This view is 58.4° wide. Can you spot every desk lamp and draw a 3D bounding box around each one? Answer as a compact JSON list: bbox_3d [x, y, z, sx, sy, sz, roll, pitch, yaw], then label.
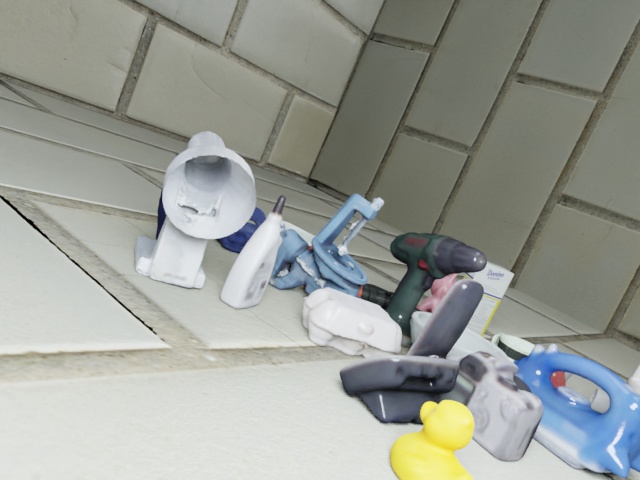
[{"bbox_3d":[-0.180,-0.044,0.803,0.118,0.213,0.202,20,9,-25],"label":"desk lamp"}]

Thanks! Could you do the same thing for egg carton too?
[{"bbox_3d":[0.047,0.127,0.855,0.151,0.069,0.107,21,9,-18],"label":"egg carton"}]

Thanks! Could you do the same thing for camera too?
[{"bbox_3d":[0.244,0.211,0.770,0.137,0.101,0.142,17,11,-38],"label":"camera"}]

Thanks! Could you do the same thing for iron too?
[{"bbox_3d":[0.368,0.231,0.850,0.119,0.141,0.257,17,11,-40],"label":"iron"}]

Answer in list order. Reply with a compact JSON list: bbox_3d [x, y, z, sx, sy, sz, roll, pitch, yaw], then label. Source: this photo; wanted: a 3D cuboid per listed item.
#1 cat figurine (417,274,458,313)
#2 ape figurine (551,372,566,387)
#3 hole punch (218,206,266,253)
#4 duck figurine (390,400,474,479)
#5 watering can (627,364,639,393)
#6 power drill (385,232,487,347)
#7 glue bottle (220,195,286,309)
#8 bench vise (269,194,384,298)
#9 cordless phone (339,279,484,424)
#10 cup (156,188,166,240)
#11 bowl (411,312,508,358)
[{"bbox_3d":[0.281,0.126,1.334,0.067,0.118,0.128,27,9,19],"label":"cat figurine"},{"bbox_3d":[0.397,0.247,0.996,0.078,0.092,0.076,22,9,-13],"label":"ape figurine"},{"bbox_3d":[-0.152,-0.024,1.169,0.109,0.091,0.100,17,11,-37],"label":"hole punch"},{"bbox_3d":[0.120,0.200,0.554,0.078,0.086,0.104,20,9,-23],"label":"duck figurine"},{"bbox_3d":[0.558,0.268,0.962,0.101,0.194,0.173,24,9,-2],"label":"watering can"},{"bbox_3d":[0.185,0.083,1.031,0.076,0.208,0.229,19,10,-29],"label":"power drill"},{"bbox_3d":[-0.085,0.015,0.833,0.037,0.173,0.078,27,9,21],"label":"glue bottle"},{"bbox_3d":[0.007,0.005,0.991,0.207,0.220,0.121,25,9,5],"label":"bench vise"},{"bbox_3d":[0.120,0.122,0.695,0.148,0.185,0.093,15,12,-46],"label":"cordless phone"},{"bbox_3d":[-0.234,-0.028,0.962,0.092,0.095,0.117,20,9,-26],"label":"cup"},{"bbox_3d":[0.215,0.186,0.935,0.167,0.075,0.167,23,9,-3],"label":"bowl"}]
